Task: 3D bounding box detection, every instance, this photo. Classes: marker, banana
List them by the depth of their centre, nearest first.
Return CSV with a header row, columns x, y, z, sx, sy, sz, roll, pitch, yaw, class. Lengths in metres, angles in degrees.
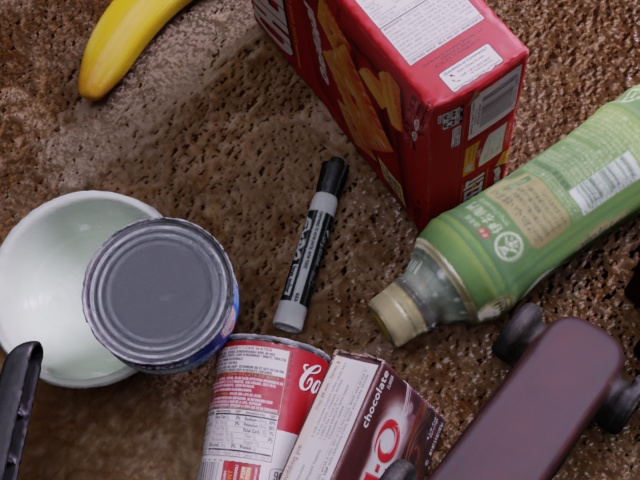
x,y,z,sx,sy,sz,roll,pitch,yaw,class
-0.004,0.001,0.686,0.020,0.020,0.121,12,70,11,marker
-0.098,-0.174,0.759,0.197,0.037,0.070,-33,63,-7,banana

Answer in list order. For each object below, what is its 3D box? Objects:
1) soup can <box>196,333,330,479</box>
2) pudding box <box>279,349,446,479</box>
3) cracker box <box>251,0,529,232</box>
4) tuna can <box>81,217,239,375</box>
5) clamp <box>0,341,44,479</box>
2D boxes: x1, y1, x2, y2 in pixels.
x,y,z,sx,sy,sz,roll,pitch,yaw,class
-0.035,0.113,0.617,0.068,0.068,0.102,6,69,9,soup can
0.020,0.130,0.589,0.039,0.090,0.113,8,66,35,pudding box
0.029,-0.126,0.656,0.072,0.164,0.214,-33,68,-10,cracker box
-0.089,0.033,0.605,0.086,0.034,0.086,-1,71,3,tuna can
-0.165,0.179,0.564,0.165,0.036,0.210,36,76,14,clamp
